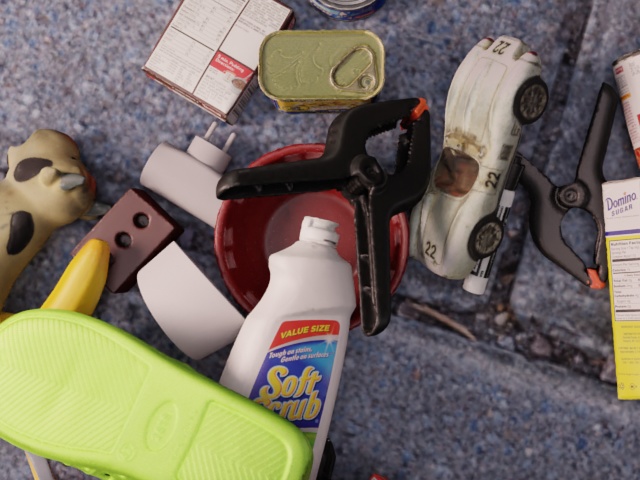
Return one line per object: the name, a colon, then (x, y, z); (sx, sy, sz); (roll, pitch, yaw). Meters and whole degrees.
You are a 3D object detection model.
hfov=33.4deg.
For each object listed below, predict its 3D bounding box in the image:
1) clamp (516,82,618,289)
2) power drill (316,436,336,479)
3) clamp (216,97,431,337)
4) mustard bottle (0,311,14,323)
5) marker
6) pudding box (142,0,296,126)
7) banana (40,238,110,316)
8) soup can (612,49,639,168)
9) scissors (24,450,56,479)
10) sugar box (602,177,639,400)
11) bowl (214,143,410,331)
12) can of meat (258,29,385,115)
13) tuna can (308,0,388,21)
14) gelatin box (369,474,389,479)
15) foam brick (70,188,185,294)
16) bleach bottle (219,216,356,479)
clamp: (0.200, -0.040, 0.903); (0.120, 0.039, 0.171); (-8, 87, 18)
power drill: (-0.091, 0.231, 0.892); (0.187, 0.057, 0.184); (15, 88, 3)
clamp: (0.022, -0.049, 0.831); (0.164, 0.036, 0.209); (38, 55, -12)
mustard bottle: (-0.196, 0.122, 0.903); (0.191, 0.058, 0.096); (10, 80, 3)
marker: (0.147, -0.013, 0.897); (0.020, 0.020, 0.121); (17, 104, 3)
pudding box: (-0.087, -0.170, 0.922); (0.090, 0.039, 0.113); (31, 87, 5)
banana: (-0.238, 0.079, 0.853); (0.197, 0.037, 0.069); (-37, 129, -16)
soup can: (0.289, -0.108, 0.887); (0.068, 0.068, 0.102); (-14, 86, 2)
scissors: (-0.218, 0.250, 0.911); (0.016, 0.096, 0.202); (-21, 117, -19)
sugar box: (0.278, 0.038, 0.870); (0.093, 0.048, 0.176); (0, 83, -39)
bowl: (-0.006, 0.001, 0.901); (0.162, 0.055, 0.162); (0, 87, 3)
can of meat: (0.003, -0.138, 0.893); (0.102, 0.084, 0.057); (0, 87, 3)
tuna can: (0.024, -0.235, 0.922); (0.086, 0.034, 0.086); (0, 87, 3)
gelatin box: (0.046, 0.243, 0.879); (0.089, 0.073, 0.030); (-51, 43, 0)
foam brick: (-0.162, 0.001, 0.910); (0.053, 0.051, 0.078); (42, 90, 4)
bleach bottle: (-0.035, 0.104, 0.832); (0.102, 0.068, 0.251); (15, 87, -19)
